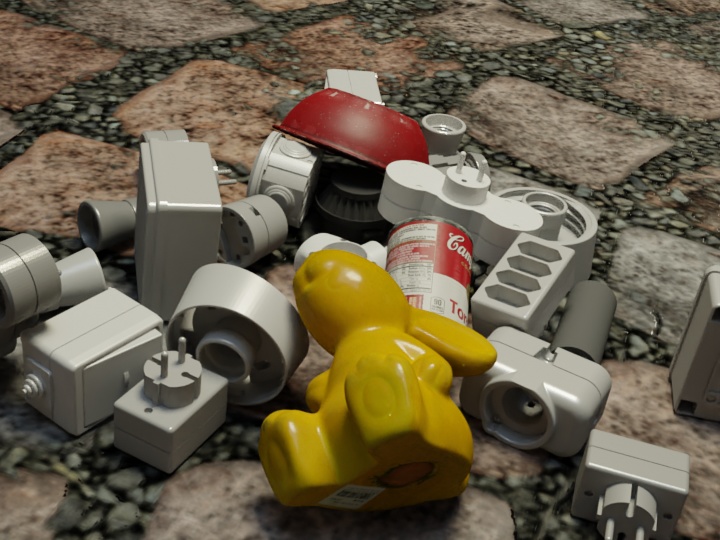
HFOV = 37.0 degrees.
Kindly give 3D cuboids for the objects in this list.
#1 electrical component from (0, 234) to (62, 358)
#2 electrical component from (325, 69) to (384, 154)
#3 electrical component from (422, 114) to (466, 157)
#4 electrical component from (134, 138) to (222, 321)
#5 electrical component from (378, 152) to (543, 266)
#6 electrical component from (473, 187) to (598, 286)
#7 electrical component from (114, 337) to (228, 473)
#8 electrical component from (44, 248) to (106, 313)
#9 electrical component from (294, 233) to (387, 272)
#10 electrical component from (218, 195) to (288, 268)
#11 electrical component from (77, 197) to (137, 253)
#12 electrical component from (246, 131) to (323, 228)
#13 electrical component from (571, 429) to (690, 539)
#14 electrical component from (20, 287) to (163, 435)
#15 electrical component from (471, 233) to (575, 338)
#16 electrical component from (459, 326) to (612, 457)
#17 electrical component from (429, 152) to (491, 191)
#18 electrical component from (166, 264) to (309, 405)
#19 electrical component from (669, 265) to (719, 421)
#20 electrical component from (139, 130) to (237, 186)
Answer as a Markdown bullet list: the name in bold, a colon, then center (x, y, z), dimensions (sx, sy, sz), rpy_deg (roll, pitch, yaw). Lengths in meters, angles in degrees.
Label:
- **electrical component**: center (-0.237, 0.019, 0.735), dimensions (0.074, 0.138, 0.052), rpy_deg (-31, 86, -44)
- **electrical component**: center (-0.012, -0.160, 1.109), dimensions (0.061, 0.061, 0.096), rpy_deg (3, 33, -8)
- **electrical component**: center (0.080, -0.122, 1.077), dimensions (0.045, 0.055, 0.045), rpy_deg (6, 33, -4)
- **electrical component**: center (-0.144, -0.032, 0.844), dimensions (0.056, 0.108, 0.108), rpy_deg (1, 34, -16)
- **electrical component**: center (0.085, -0.061, 0.884), dimensions (0.138, 0.073, 0.052), rpy_deg (24, 33, 17)
- **electrical component**: center (0.158, -0.034, 0.955), dimensions (0.108, 0.060, 0.108), rpy_deg (6, 33, -4)
- **electrical component**: center (-0.124, 0.079, 0.708), dimensions (0.047, 0.076, 0.066), rpy_deg (22, 35, 20)
- **electrical component**: center (-0.232, 0.012, 0.821), dimensions (0.065, 0.044, 0.044), rpy_deg (-17, 40, -26)
- **electrical component**: center (0.000, 0.000, 0.880), dimensions (0.079, 0.044, 0.077), rpy_deg (-25, 45, -30)
- **electrical component**: center (-0.094, -0.034, 0.908), dimensions (0.055, 0.055, 0.047), rpy_deg (27, 34, 27)
- **electrical component**: center (-0.200, -0.042, 0.910), dimensions (0.065, 0.044, 0.044), rpy_deg (-15, 39, -38)
- **electrical component**: center (-0.068, -0.079, 0.960), dimensions (0.051, 0.080, 0.080), rpy_deg (17, 34, 4)
- **electrical component**: center (0.172, 0.150, 0.690), dimensions (0.066, 0.047, 0.076), rpy_deg (14, 34, 10)
- **electrical component**: center (-0.183, 0.065, 0.730), dimensions (0.061, 0.061, 0.096), rpy_deg (28, 38, 27)
- **electrical component**: center (0.128, 0.029, 0.836), dimensions (0.047, 0.075, 0.083), rpy_deg (21, 52, 27)
- **electrical component**: center (0.122, 0.088, 0.767), dimensions (0.095, 0.053, 0.059), rpy_deg (23, 36, 22)
- **electrical component**: center (0.093, -0.087, 1.037), dimensions (0.055, 0.048, 0.066), rpy_deg (-10, 36, -13)
- **electrical component**: center (-0.085, 0.045, 0.754), dimensions (0.099, 0.099, 0.064), rpy_deg (15, 40, 10)
- **electrical component**: center (0.297, 0.061, 0.797), dimensions (0.109, 0.108, 0.056), rpy_deg (11, 36, 5)
- **electrical component**: center (-0.149, -0.082, 0.969), dimensions (0.074, 0.052, 0.138), rpy_deg (-6, 36, -21)
